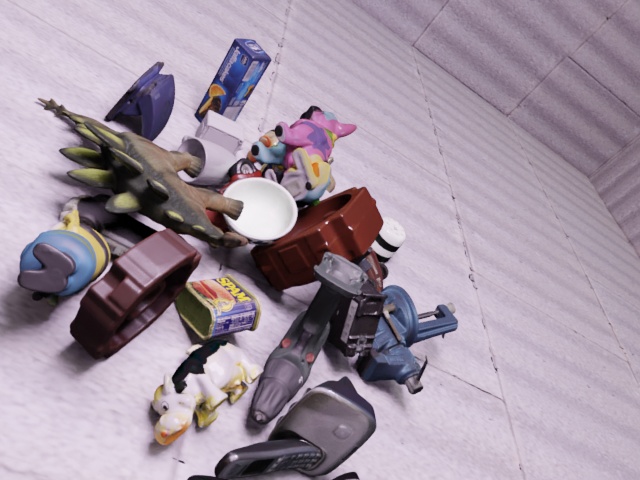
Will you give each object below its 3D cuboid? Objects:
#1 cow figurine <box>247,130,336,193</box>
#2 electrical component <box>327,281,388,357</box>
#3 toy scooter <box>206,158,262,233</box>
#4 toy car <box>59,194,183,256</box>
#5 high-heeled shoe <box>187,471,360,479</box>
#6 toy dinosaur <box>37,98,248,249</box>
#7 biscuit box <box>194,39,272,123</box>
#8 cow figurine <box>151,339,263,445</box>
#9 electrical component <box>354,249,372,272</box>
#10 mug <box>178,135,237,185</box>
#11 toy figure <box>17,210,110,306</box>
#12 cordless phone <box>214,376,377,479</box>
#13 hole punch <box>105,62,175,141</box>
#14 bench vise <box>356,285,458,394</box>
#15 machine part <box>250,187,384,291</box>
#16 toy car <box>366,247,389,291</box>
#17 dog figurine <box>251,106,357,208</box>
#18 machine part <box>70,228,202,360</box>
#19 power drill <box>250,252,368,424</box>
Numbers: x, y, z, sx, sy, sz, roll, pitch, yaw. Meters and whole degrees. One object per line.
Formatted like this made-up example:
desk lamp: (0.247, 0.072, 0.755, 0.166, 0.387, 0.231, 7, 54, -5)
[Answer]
cow figurine: (-0.049, -0.167, 1.184, 0.195, 0.085, 0.127, 38, 40, -5)
electrical component: (0.045, 0.116, 0.905, 0.058, 0.114, 0.134, 10, 15, -32)
toy scooter: (-0.143, -0.052, 0.946, 0.135, 0.075, 0.184, 51, 49, -12)
toy car: (-0.277, 0.000, 0.782, 0.201, 0.056, 0.073, 30, 29, -12)
high-heeled shoe: (-0.039, 0.305, 0.665, 0.248, 0.086, 0.145, 38, 31, -14)
toy dinosaur: (-0.271, -0.105, 0.806, 0.472, 0.105, 0.198, 33, 7, 34)
biscuit box: (-0.180, -0.310, 1.095, 0.063, 0.202, 0.059, 49, 36, 12)
cow figurine: (-0.158, 0.183, 0.685, 0.098, 0.068, 0.167, 44, 29, 14)
electrical component: (0.057, 0.039, 1.023, 0.075, 0.119, 0.048, 46, 34, 10)
mug: (-0.210, -0.147, 1.005, 0.110, 0.081, 0.107, 50, 23, 27)
toy figure: (-0.307, 0.026, 0.651, 0.089, 0.082, 0.180, 56, -9, -18)
cordless phone: (-0.033, 0.242, 0.674, 0.184, 0.146, 0.089, 9, 39, -45)
hole punch: (-0.311, -0.247, 0.979, 0.092, 0.116, 0.142, 42, 33, -16)
bench vise: (0.166, 0.164, 0.976, 0.240, 0.128, 0.224, -8, 38, -29)
machine part: (-0.002, -0.003, 0.929, 0.087, 0.201, 0.201, 60, 31, -14)
toy car: (0.082, 0.020, 1.096, 0.202, 0.053, 0.089, 60, 31, -4)
dog figurine: (-0.006, -0.165, 1.021, 0.219, 0.108, 0.191, -22, 79, -47)
machine part: (-0.226, 0.064, 0.665, 0.056, 0.179, 0.179, 41, 33, 2)
power drill: (-0.013, 0.131, 0.771, 0.086, 0.207, 0.232, 25, 21, 7)
